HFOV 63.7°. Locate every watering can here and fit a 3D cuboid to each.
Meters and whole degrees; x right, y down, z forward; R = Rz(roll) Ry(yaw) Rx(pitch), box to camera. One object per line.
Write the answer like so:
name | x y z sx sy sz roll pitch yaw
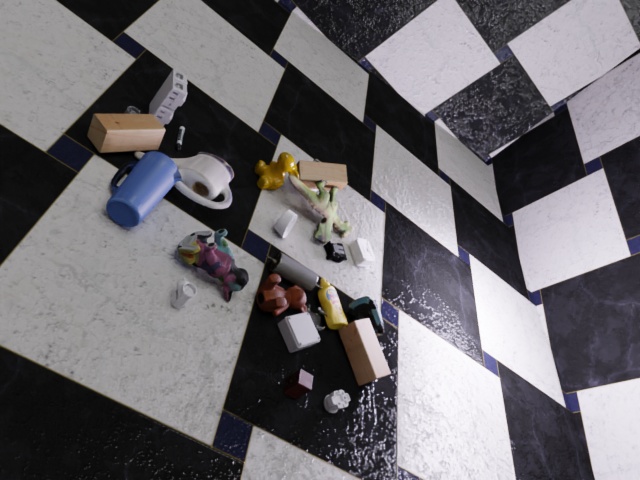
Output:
watering can | -0.439 -0.236 1.767 0.347 0.102 0.229 35 36 -4

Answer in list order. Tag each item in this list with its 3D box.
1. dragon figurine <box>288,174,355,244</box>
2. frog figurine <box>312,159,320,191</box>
dragon figurine | 0.006 -0.106 2.101 0.408 0.121 0.247 17 60 -48
frog figurine | -0.026 -0.257 2.255 0.136 0.122 0.161 42 70 -26
